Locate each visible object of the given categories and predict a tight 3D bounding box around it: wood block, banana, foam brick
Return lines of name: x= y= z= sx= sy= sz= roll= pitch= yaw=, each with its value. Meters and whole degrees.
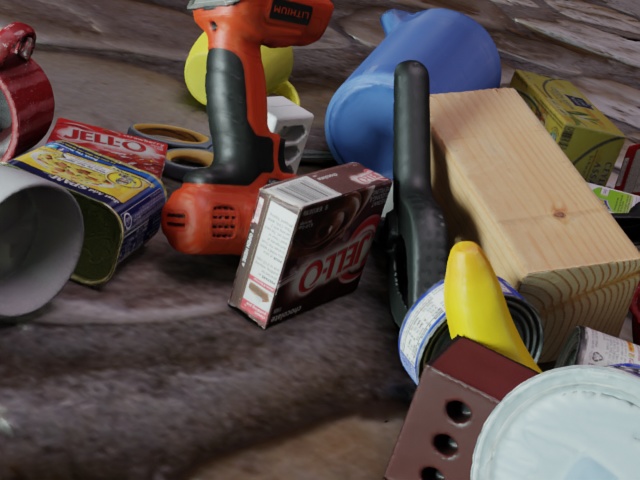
wood block: x=0.136 y=-0.016 z=0.775 sx=0.090 sy=0.090 sz=0.206 roll=-7 pitch=42 yaw=-15
banana: x=0.128 y=0.083 z=0.617 sx=0.197 sy=0.070 sz=0.037 roll=42 pitch=18 yaw=-13
foam brick: x=0.076 y=0.100 z=0.575 sx=0.053 sy=0.078 sz=0.051 roll=25 pitch=26 yaw=19

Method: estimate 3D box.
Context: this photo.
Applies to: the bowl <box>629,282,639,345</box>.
bowl: x=0.288 y=0.092 z=0.764 sx=0.162 sy=0.055 sz=0.162 roll=15 pitch=24 yaw=-7

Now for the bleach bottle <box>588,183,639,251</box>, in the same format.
bleach bottle: x=0.281 y=-0.010 z=0.971 sx=0.251 sy=0.068 sz=0.102 roll=21 pitch=24 yaw=12

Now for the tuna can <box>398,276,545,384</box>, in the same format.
tuna can: x=0.092 y=0.062 z=0.656 sx=0.086 sy=0.086 sz=0.034 roll=6 pitch=25 yaw=-26

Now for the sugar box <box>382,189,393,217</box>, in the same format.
sugar box: x=0.145 y=-0.001 z=0.877 sx=0.176 sy=0.048 sz=0.093 roll=29 pitch=30 yaw=29

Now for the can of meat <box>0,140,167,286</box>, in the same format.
can of meat: x=-0.161 y=-0.022 z=0.698 sx=0.102 sy=0.057 sz=0.083 roll=22 pitch=22 yaw=7

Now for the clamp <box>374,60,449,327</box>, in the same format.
clamp: x=0.064 y=-0.016 z=0.746 sx=0.036 sy=0.165 sz=0.210 roll=1 pitch=36 yaw=-7

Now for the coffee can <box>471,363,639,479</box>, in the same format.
coffee can: x=0.140 y=0.111 z=0.514 sx=0.103 sy=0.103 sz=0.140 roll=29 pitch=6 yaw=23

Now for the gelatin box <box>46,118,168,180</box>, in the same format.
gelatin box: x=-0.163 y=-0.059 z=0.806 sx=0.089 sy=0.030 sz=0.073 roll=14 pitch=24 yaw=-9

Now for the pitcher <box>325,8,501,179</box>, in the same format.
pitcher: x=0.098 y=-0.130 z=1.038 sx=0.149 sy=0.145 sz=0.242 roll=11 pitch=26 yaw=16

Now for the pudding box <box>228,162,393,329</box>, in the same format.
pudding box: x=-0.005 y=0.001 z=0.716 sx=0.039 sy=0.090 sz=0.113 roll=31 pitch=28 yaw=29

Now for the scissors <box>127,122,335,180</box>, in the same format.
scissors: x=-0.064 y=-0.068 z=0.911 sx=0.201 sy=0.016 sz=0.096 roll=8 pitch=28 yaw=-21

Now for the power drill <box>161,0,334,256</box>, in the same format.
power drill: x=-0.031 y=-0.080 z=0.758 sx=0.057 sy=0.188 sz=0.184 roll=2 pitch=2 yaw=39

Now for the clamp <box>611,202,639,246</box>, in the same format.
clamp: x=0.280 y=0.000 z=0.847 sx=0.171 sy=0.039 sz=0.120 roll=-14 pitch=38 yaw=-38

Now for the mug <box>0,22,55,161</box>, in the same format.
mug: x=-0.234 y=-0.103 z=0.752 sx=0.093 sy=0.117 sz=0.081 roll=31 pitch=20 yaw=-1

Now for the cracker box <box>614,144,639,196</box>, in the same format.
cracker box: x=0.402 y=-0.048 z=1.033 sx=0.164 sy=0.072 sz=0.214 roll=17 pitch=0 yaw=-4

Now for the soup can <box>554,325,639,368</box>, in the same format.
soup can: x=0.200 y=0.101 z=0.670 sx=0.102 sy=0.068 sz=0.068 roll=19 pitch=24 yaw=5
